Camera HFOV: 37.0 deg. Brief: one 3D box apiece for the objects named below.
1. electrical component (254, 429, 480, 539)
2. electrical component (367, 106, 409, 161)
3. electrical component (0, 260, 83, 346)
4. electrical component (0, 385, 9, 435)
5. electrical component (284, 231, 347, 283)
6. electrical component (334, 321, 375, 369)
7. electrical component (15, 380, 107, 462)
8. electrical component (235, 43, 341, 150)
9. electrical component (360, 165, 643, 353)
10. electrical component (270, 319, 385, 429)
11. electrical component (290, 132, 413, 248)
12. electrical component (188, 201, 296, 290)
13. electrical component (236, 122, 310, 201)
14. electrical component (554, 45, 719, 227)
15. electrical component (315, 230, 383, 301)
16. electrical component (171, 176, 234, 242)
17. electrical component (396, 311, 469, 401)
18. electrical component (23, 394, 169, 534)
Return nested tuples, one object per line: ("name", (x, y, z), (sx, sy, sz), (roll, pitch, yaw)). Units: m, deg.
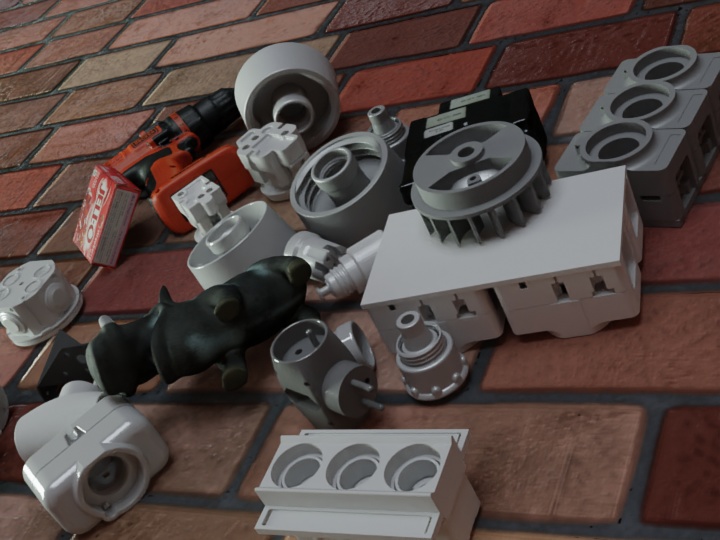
("electrical component", (0.007, 0.138, 0.661), (0.121, 0.063, 0.078), (-5, 39, 31))
("electrical component", (0.027, -0.123, 1.000), (0.048, 0.062, 0.048), (-19, 34, 14))
("electrical component", (-0.316, 0.031, 1.049), (0.080, 0.051, 0.080), (-19, 34, 14))
("electrical component", (-0.333, 0.148, 0.902), (0.074, 0.052, 0.138), (-11, 37, 24))
("electrical component", (-0.035, -0.009, 0.913), (0.046, 0.040, 0.040), (18, 55, 42))
("electrical component", (-0.018, 0.065, 0.800), (0.046, 0.040, 0.040), (-26, 33, 12))
("electrical component", (-0.231, 0.117, 0.878), (0.077, 0.043, 0.079), (-17, 35, 17))
("electrical component", (-0.071, -0.170, 1.098), (0.108, 0.108, 0.060), (-24, 39, 6))
("electrical component", (0.106, -0.003, 0.782), (0.186, 0.060, 0.105), (-11, 37, 25))
("electrical component", (-0.015, 0.079, 0.743), (0.079, 0.077, 0.043), (14, 51, 45))
("electrical component", (-0.011, -0.073, 0.945), (0.108, 0.060, 0.108), (-21, 43, 21))
("electrical component", (-0.103, -0.014, 0.967), (0.099, 0.064, 0.099), (-32, 24, 16))
("electrical component", (-0.080, -0.105, 1.057), (0.078, 0.057, 0.058), (16, 53, 47))
("electrical component", (0.225, -0.106, 0.835), (0.089, 0.061, 0.150), (4, 45, 39))
("electrical component", (0.000, 0.000, 0.873), (0.078, 0.040, 0.040), (-31, 33, -5))
("electrical component", (-0.146, -0.054, 1.036), (0.048, 0.055, 0.066), (-38, 34, -15))
("electrical component", (0.045, 0.056, 0.745), (0.048, 0.062, 0.048), (-19, 34, 14))
("electrical component", (-0.195, 0.146, 0.803), (0.095, 0.053, 0.059), (-40, 35, -18))
